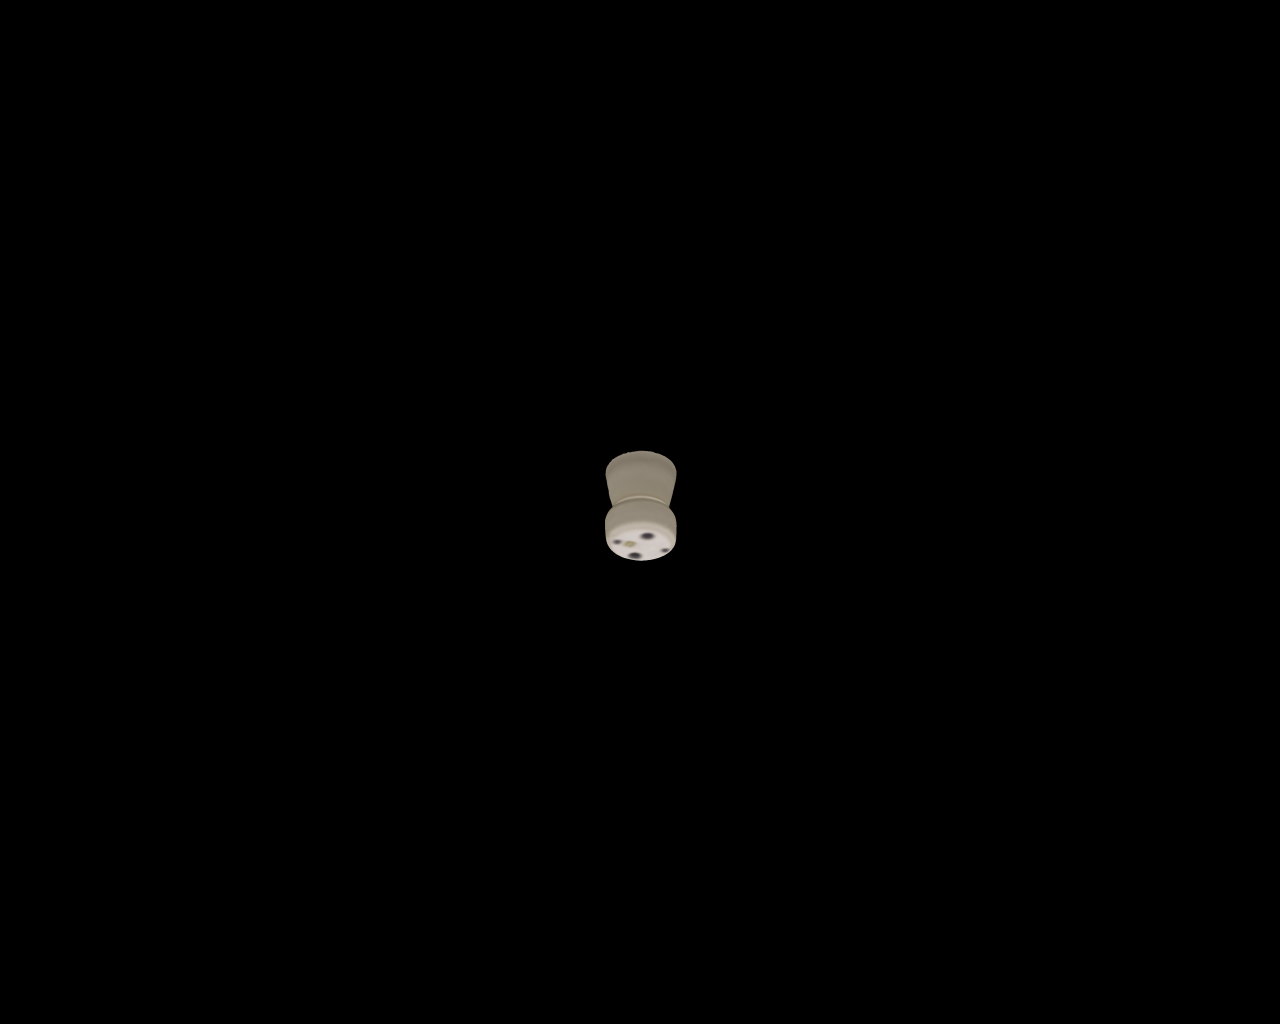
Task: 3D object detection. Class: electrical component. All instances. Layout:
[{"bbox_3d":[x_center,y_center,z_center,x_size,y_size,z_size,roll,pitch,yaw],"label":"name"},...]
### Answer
[{"bbox_3d":[0.001,-0.003,0.650,0.045,0.055,0.044,0,-33,0],"label":"electrical component"}]
